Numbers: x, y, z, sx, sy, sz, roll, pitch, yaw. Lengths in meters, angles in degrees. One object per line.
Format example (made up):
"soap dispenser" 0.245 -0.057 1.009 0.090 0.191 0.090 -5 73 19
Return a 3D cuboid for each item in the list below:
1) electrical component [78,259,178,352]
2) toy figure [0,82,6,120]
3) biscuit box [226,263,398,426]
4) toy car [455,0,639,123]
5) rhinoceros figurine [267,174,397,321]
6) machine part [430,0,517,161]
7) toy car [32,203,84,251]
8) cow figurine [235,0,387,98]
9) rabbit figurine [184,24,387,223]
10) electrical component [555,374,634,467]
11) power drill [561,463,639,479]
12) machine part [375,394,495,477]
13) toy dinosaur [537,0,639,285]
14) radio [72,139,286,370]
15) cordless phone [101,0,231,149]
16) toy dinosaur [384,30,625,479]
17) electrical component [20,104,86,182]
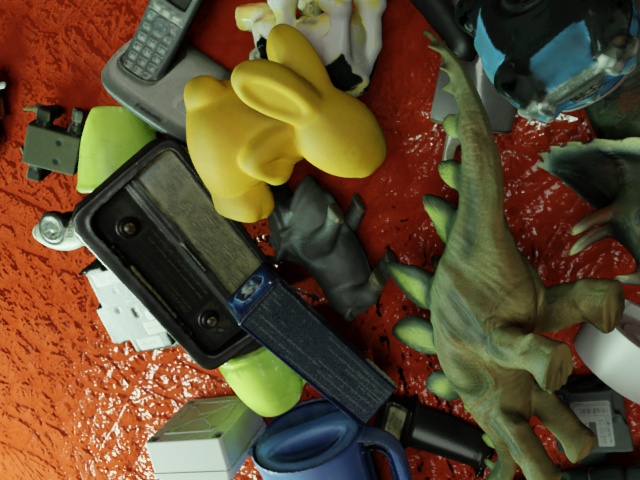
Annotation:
"electrical component" -0.217 0.075 0.670 0.115 0.058 0.134 -11 111 21
"toy figure" -0.436 -0.152 0.677 0.058 0.064 0.154 41 113 43
"biscuit box" -0.007 0.113 0.575 0.063 0.059 0.202 -47 115 -6
"toy car" 0.175 -0.149 0.385 0.103 0.162 0.109 22 137 -37
"rhinoceros figurine" -0.001 -0.002 0.586 0.112 0.073 0.190 -37 94 33
"machine part" 0.153 -0.185 0.480 0.079 0.079 0.243 13 107 13
"toy car" -0.251 -0.020 0.649 0.202 0.073 0.056 -4 106 18
"cow figurine" -0.016 -0.187 0.519 0.168 0.068 0.098 21 123 42
"rabbit figurine" -0.026 -0.104 0.483 0.173 0.122 0.162 9 137 23
"electrical component" 0.283 0.196 0.566 0.075 0.048 0.119 -5 102 18
"power drill" 0.255 0.322 0.522 0.232 0.207 0.086 -27 124 38
"machine part" 0.131 0.229 0.627 0.139 0.039 0.084 11 100 15
"toy dinosaur" 0.275 -0.163 0.434 0.192 0.131 0.404 -5 98 17
"radio" -0.142 0.018 0.571 0.131 0.073 0.229 -40 111 -10
"cordless phone" -0.125 -0.198 0.559 0.147 0.089 0.184 34 108 5
"toy dinosaur" 0.148 0.061 0.482 0.199 0.105 0.470 25 127 48
"electrical component" -0.333 -0.121 0.664 0.078 0.045 0.102 8 113 -15
